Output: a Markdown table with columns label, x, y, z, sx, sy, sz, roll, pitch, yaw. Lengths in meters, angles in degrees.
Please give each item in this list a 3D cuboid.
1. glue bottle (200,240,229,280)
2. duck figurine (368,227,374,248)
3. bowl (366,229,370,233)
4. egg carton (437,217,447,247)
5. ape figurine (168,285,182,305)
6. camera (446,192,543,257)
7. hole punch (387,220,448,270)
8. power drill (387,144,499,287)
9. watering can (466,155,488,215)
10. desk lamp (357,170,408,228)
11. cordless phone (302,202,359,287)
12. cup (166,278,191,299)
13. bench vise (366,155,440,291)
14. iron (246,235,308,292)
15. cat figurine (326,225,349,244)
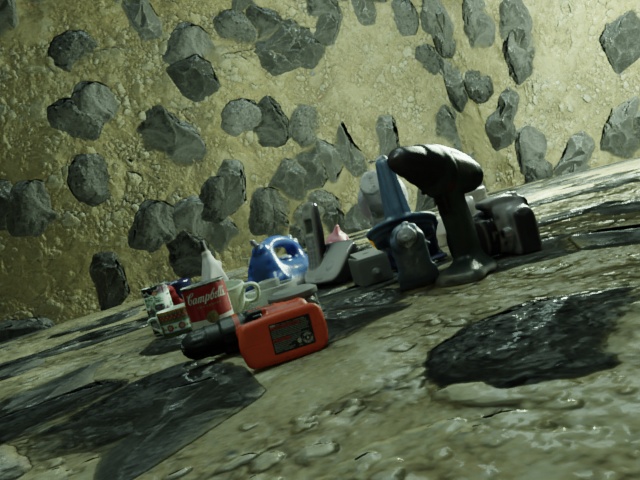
| label | x | y | z | sx | sy | sz | roll | pitch | yaw |
| --- | --- | --- | --- | --- | --- | --- | --- | --- | --- |
| glue bottle | -0.259 | 0.083 | 1.382 | 0.037 | 0.173 | 0.078 | -14 | 3 | 38 |
| duck figurine | 0.150 | 0.007 | 1.449 | 0.077 | 0.086 | 0.104 | -16 | 2 | 5 |
| bowl | 0.220 | -0.015 | 1.623 | 0.167 | 0.075 | 0.167 | -16 | 2 | 1 |
| egg carton | 0.334 | -0.034 | 1.348 | 0.150 | 0.069 | 0.107 | -15 | 3 | 27 |
| ape figurine | -0.353 | 0.153 | 1.357 | 0.078 | 0.092 | 0.076 | -17 | 3 | -15 |
| camera | 0.279 | -0.018 | 0.960 | 0.137 | 0.101 | 0.143 | -16 | 2 | -2 |
| hole punch | 0.180 | 0.008 | 1.132 | 0.109 | 0.091 | 0.101 | -17 | 2 | -13 |
| power drill | 0.188 | -0.043 | 0.841 | 0.075 | 0.208 | 0.230 | -14 | 3 | 36 |
| watering can | 0.285 | -0.077 | 1.158 | 0.101 | 0.194 | 0.172 | -17 | 3 | -17 |
| desk lamp | 0.146 | -0.052 | 1.290 | 0.117 | 0.213 | 0.203 | -16 | 2 | 12 |
| cordless phone | 0.011 | 0.004 | 1.228 | 0.094 | 0.185 | 0.147 | -18 | 3 | -35 |
| cup | -0.362 | 0.151 | 1.433 | 0.091 | 0.095 | 0.118 | -16 | 2 | 1 |
| bench vise | 0.140 | -0.039 | 0.927 | 0.121 | 0.220 | 0.207 | -17 | 2 | -12 |
| iron | -0.090 | 0.049 | 1.410 | 0.118 | 0.141 | 0.259 | -15 | 3 | 27 |
| cat figurine | 0.043 | 0.023 | 1.396 | 0.067 | 0.118 | 0.128 | -15 | 2 | 17 |
